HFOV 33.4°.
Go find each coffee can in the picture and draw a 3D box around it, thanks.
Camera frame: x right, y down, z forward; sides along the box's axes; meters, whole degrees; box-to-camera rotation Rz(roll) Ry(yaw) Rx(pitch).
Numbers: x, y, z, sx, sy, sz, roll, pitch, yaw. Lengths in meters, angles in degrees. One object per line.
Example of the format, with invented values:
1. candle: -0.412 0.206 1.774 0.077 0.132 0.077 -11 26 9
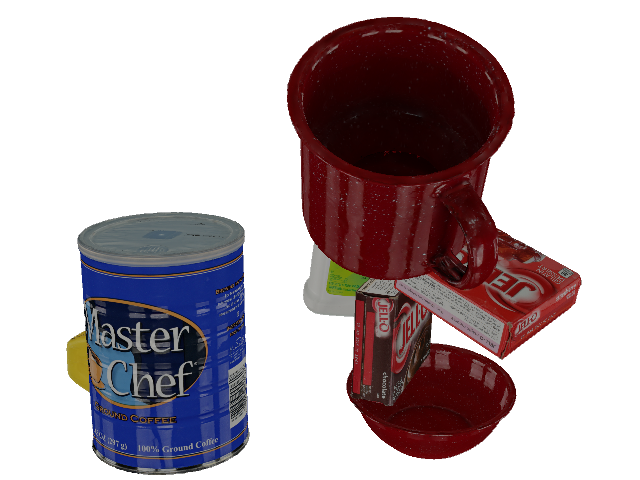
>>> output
1. coffee can: -0.097 0.062 0.678 0.103 0.140 0.103 -1 16 0

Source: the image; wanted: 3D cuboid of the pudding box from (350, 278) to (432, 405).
1. pudding box: 0.059 0.066 0.847 0.039 0.090 0.113 9 19 17

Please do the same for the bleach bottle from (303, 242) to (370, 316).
1. bleach bottle: 0.043 -0.050 1.044 0.102 0.251 0.068 3 23 -5

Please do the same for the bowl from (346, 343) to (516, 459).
1. bowl: 0.106 0.162 1.031 0.162 0.055 0.162 -1 25 0

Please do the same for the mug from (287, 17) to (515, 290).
1. mug: 0.039 -0.028 0.461 0.093 0.117 0.081 -27 -31 -18

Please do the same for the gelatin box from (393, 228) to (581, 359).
1. gelatin box: 0.102 0.025 0.655 0.073 0.030 0.089 -27 46 -37

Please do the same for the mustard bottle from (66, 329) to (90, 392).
1. mustard bottle: -0.129 0.081 0.932 0.096 0.058 0.191 8 18 22
